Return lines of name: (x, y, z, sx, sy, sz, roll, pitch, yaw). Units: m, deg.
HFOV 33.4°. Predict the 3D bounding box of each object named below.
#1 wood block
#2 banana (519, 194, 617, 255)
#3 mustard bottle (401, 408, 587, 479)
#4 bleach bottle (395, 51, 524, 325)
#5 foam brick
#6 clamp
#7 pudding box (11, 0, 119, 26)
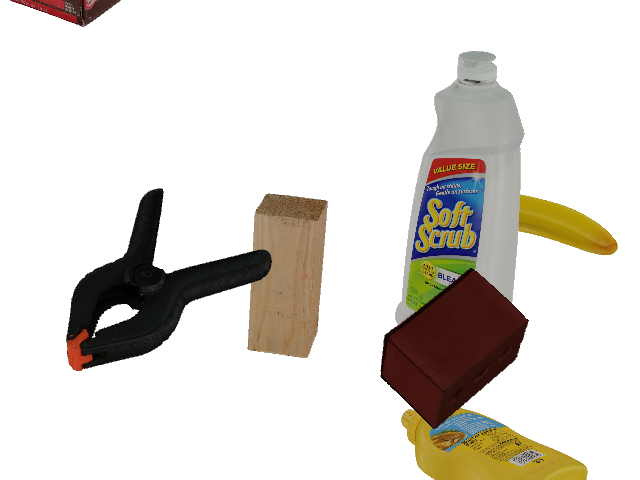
wood block: (-0.047, 0.048, 1.501, 0.090, 0.206, 0.090, 7, 22, 6)
banana: (0.210, -0.019, 1.100, 0.198, 0.037, 0.069, 10, 37, 22)
mustard bottle: (0.146, 0.201, 0.998, 0.096, 0.058, 0.192, -16, 25, -35)
bleach bottle: (0.117, -0.034, 0.890, 0.103, 0.251, 0.067, 21, 34, 37)
foam brick: (0.082, 0.067, 0.663, 0.078, 0.051, 0.053, -36, -28, -23)
clamp: (-0.133, 0.027, 0.799, 0.120, 0.039, 0.171, 33, 49, 28)
pudding box: (-0.190, -0.210, 0.808, 0.090, 0.039, 0.113, 21, 37, 9)
